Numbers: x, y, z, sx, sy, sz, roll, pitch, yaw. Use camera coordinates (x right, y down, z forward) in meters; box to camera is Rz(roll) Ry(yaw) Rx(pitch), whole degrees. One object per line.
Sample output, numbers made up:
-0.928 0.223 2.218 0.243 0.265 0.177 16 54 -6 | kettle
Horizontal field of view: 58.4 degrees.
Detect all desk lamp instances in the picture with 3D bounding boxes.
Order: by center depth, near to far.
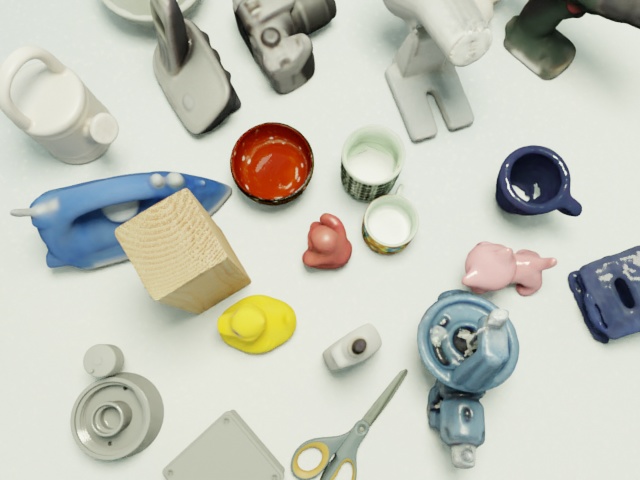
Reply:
0.150 -0.267 0.743 0.118 0.213 0.203 -19 80 -4 | desk lamp

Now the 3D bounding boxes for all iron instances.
-0.248 -0.049 0.734 0.258 0.141 0.118 -17 79 -4 | iron

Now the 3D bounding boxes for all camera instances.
-0.040 -0.307 0.807 0.137 0.101 0.143 -29 80 -6 | camera

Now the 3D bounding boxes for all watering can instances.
-0.336 -0.174 0.730 0.173 0.194 0.101 6 79 1 | watering can

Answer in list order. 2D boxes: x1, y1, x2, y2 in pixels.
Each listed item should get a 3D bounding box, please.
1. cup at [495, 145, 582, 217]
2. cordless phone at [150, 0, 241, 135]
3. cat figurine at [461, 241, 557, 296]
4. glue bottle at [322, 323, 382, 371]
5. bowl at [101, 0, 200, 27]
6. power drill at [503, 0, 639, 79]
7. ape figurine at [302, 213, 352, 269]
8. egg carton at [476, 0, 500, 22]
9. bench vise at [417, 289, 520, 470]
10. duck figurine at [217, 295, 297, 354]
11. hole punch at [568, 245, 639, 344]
0.284 -0.062 0.765 0.117 0.095 0.092 35 81 6 | cup
-0.175 -0.236 0.749 0.094 0.185 0.147 -33 81 -6 | cordless phone
0.237 0.034 0.734 0.128 0.118 0.067 -2 79 -1 | cat figurine
0.041 0.129 0.686 0.078 0.173 0.037 -31 80 -6 | glue bottle
-0.237 -0.375 0.831 0.167 0.075 0.167 0 79 0 | bowl
0.330 -0.305 0.755 0.229 0.208 0.076 42 82 7 | power drill
0.007 0.003 0.751 0.076 0.092 0.078 44 82 8 | ape figurine
0.195 -0.375 0.838 0.150 0.069 0.107 31 80 5 | egg carton
0.185 0.153 0.659 0.121 0.220 0.207 -14 79 -3 | bench vise
-0.083 0.106 0.733 0.104 0.086 0.077 -5 79 -1 | duck figurine
0.394 0.071 0.742 0.101 0.091 0.108 -20 80 -4 | hole punch
